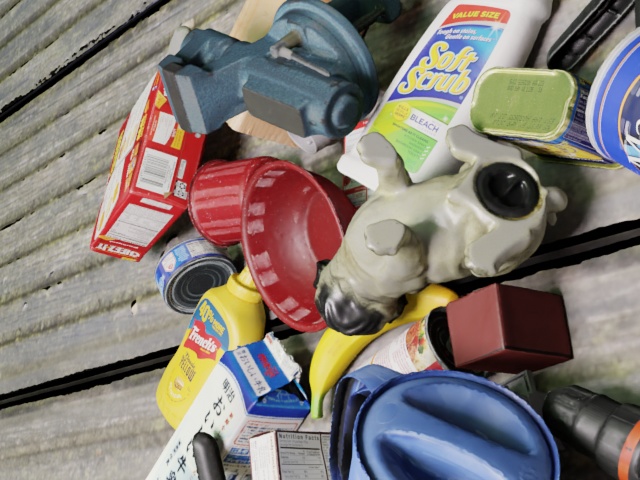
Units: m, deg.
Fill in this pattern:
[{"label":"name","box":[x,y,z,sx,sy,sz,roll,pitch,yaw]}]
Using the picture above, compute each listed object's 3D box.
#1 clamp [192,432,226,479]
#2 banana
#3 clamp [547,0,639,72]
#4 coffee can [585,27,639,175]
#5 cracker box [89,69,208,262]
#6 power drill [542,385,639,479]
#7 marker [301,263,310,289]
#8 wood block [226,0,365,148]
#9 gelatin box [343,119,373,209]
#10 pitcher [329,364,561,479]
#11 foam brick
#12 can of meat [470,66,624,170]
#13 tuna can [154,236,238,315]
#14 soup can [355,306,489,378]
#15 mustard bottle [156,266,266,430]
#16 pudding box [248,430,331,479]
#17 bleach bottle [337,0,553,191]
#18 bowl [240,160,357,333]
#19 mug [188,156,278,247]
[{"label":"clamp","box":[-0.099,0.306,0.998,0.165,0.036,0.210,-45,73,28]},{"label":"banana","box":[0.047,0.082,0.948,0.198,0.037,0.070,-46,60,35]},{"label":"clamp","box":[0.231,-0.190,0.790,0.120,0.039,0.171,14,83,54]},{"label":"coffee can","box":[0.254,-0.070,0.675,0.140,0.102,0.103,43,114,48]},{"label":"cracker box","box":[-0.188,-0.083,1.199,0.214,0.072,0.164,143,141,-62]},{"label":"power drill","box":[0.197,0.204,0.687,0.185,0.057,0.188,24,97,44]},{"label":"marker","box":[-0.013,0.027,1.050,0.020,0.020,0.121,-30,58,43]},{"label":"wood block","box":[-0.024,-0.208,1.072,0.206,0.090,0.090,-60,42,20]},{"label":"gelatin box","box":[0.056,-0.068,0.982,0.073,0.030,0.089,-13,70,48]},{"label":"pitcher","box":[0.067,0.211,0.753,0.149,0.145,0.243,-80,-1,-51]},{"label":"foam brick","box":[0.141,0.068,0.798,0.053,0.078,0.051,-28,60,45]},{"label":"can of meat","box":[0.174,-0.092,0.797,0.102,0.083,0.057,14,91,52]},{"label":"tuna can","box":[-0.132,0.039,1.141,0.086,0.085,0.034,-56,44,25]},{"label":"soup can","box":[0.080,0.108,0.871,0.102,0.068,0.068,-42,50,37]},{"label":"mustard bottle","box":[-0.104,0.108,1.109,0.096,0.058,0.192,46,115,48]},{"label":"pudding box","box":[-0.009,0.211,0.859,0.039,0.089,0.113,-28,61,42]},{"label":"bleach bottle","box":[0.116,-0.146,0.887,0.103,0.068,0.251,31,97,35]},{"label":"bowl","box":[-0.006,0.001,0.987,0.162,0.055,0.162,23,120,47]},{"label":"mug","box":[-0.071,-0.030,1.093,0.082,0.093,0.117,-6,106,45]}]
